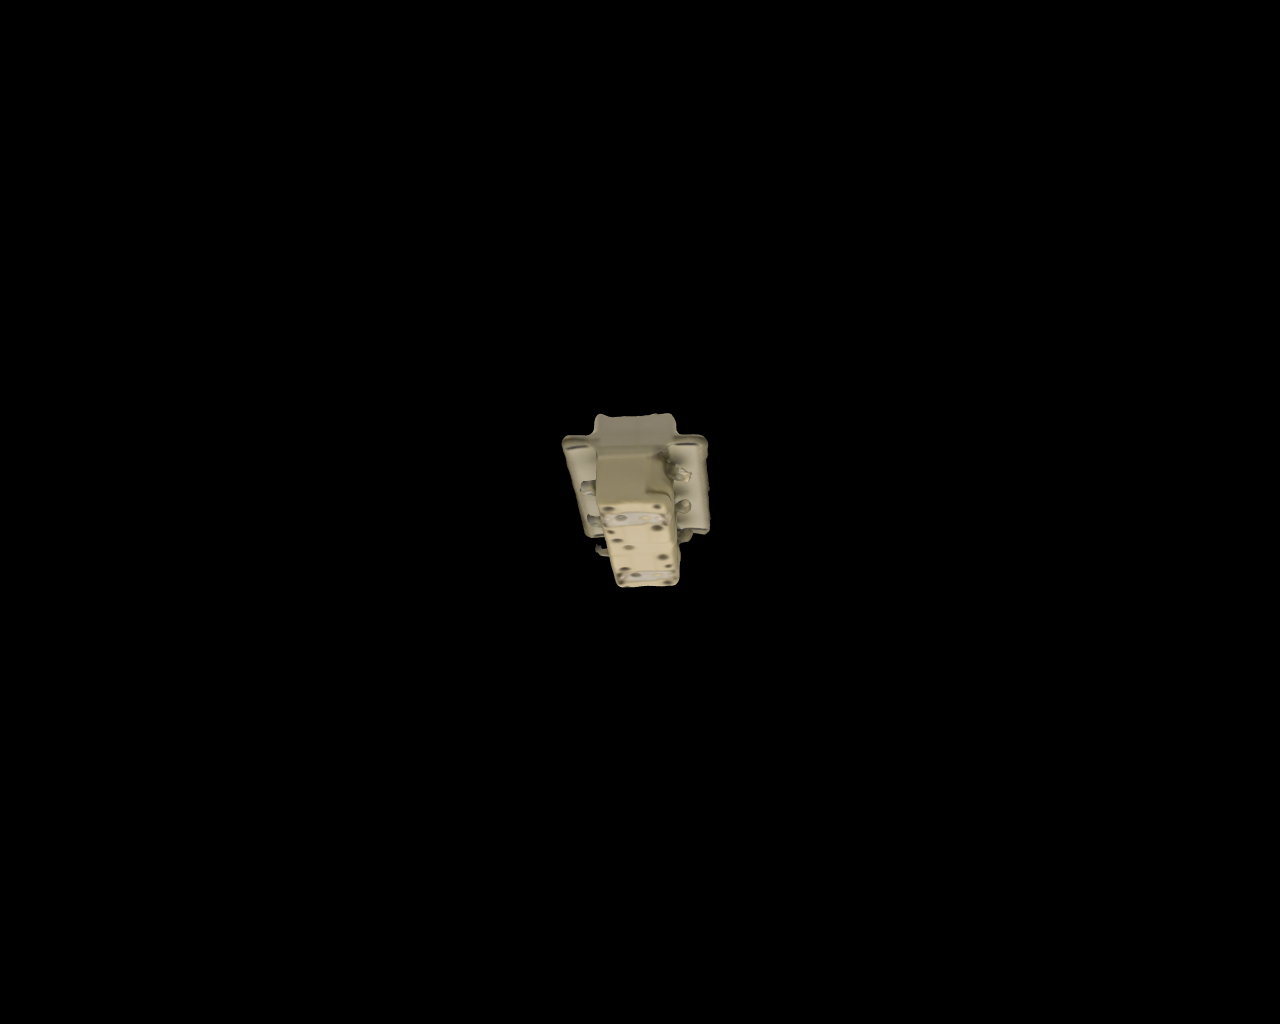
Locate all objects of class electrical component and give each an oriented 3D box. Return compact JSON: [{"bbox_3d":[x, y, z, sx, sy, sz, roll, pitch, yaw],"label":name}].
[{"bbox_3d":[0.001,-0.003,0.650,0.079,0.063,0.121,-2,-27,3],"label":"electrical component"}]
